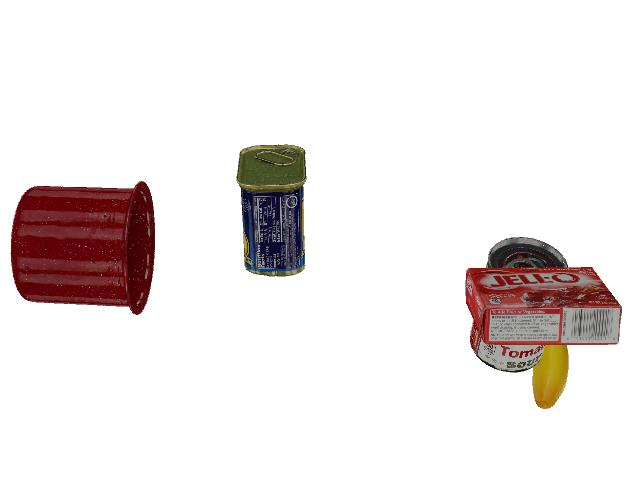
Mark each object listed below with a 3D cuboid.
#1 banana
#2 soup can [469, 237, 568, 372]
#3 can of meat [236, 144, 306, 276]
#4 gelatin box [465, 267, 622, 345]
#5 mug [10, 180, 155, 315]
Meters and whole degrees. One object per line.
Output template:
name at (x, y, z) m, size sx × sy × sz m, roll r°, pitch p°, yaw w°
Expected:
banana at (0.223, 0.104, 1.137) m, size 0.069 × 0.037 × 0.198 m, roll -28°, pitch 36°, yaw 0°
soup can at (0.171, 0.057, 0.931) m, size 0.068 × 0.102 × 0.068 m, roll 3°, pitch 40°, yaw -3°
can of meat at (-0.041, -0.026, 0.914) m, size 0.057 × 0.084 × 0.102 m, roll -2°, pitch 24°, yaw -1°
gelatin box at (0.144, 0.041, 0.701) m, size 0.089 × 0.030 × 0.073 m, roll 0°, pitch 18°, yaw -1°
mug at (-0.164, 0.003, 0.756) m, size 0.081 × 0.093 × 0.117 m, roll 2°, pitch 2°, yaw 3°
